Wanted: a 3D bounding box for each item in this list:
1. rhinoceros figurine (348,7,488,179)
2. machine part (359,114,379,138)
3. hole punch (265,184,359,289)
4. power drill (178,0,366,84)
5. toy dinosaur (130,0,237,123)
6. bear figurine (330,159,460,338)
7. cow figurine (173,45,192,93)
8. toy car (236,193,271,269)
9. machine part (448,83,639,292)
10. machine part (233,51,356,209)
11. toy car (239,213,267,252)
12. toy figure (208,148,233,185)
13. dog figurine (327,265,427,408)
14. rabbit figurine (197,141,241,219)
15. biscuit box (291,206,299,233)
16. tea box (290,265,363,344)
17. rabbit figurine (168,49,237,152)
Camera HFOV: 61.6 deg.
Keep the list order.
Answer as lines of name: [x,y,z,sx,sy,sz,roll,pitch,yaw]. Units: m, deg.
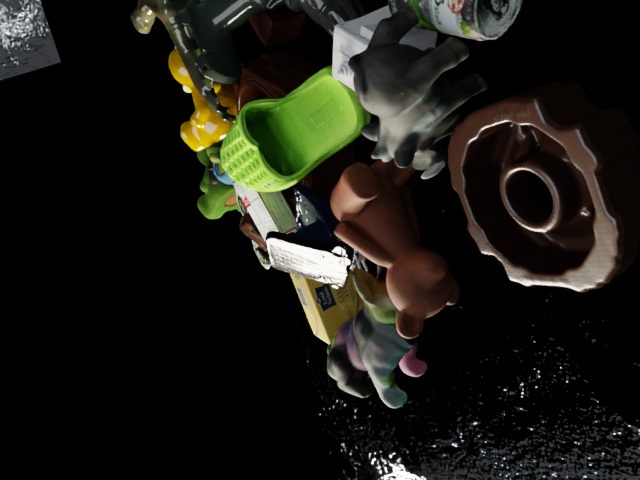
rhinoceros figurine: [0.086,-0.115,0.478,0.073,0.112,0.190,41,-175,24]
machine part: [0.059,-0.160,0.613,0.139,0.039,0.084,21,128,61]
hole punch: [-0.001,-0.002,0.713,0.116,0.092,0.142,19,153,7]
power drill: [-0.062,-0.265,0.611,0.207,0.086,0.232,-29,82,41]
toy dinosaur: [-0.217,-0.382,0.814,0.199,0.105,0.471,-17,91,59]
bear figurine: [0.097,0.002,0.610,0.196,0.120,0.132,58,154,8]
cow figurine: [-0.243,-0.365,1.009,0.098,0.068,0.167,60,157,22]
toy car: [-0.110,-0.034,1.074,0.056,0.073,0.201,31,143,54]
machine part: [0.185,-0.042,0.446,0.179,0.056,0.179,49,154,33]
machine part: [-0.040,-0.153,0.776,0.201,0.087,0.201,40,151,42]
toy car: [-0.060,0.020,0.967,0.202,0.053,0.089,39,165,-21]
toy figure: [-0.139,-0.149,0.957,0.180,0.082,0.089,-11,112,51]
dog figurine: [0.077,0.119,0.790,0.192,0.108,0.219,7,119,42]
rabbit figurine: [-0.211,-0.152,1.112,0.170,0.121,0.159,60,153,22]
biscuit box: [-0.058,-0.054,0.937,0.062,0.059,0.203,44,166,-25]
tea box: [0.015,0.076,0.899,0.068,0.098,0.169,18,133,61]
rabbit figurine: [-0.202,-0.261,0.944,0.162,0.122,0.173,-8,116,55]
